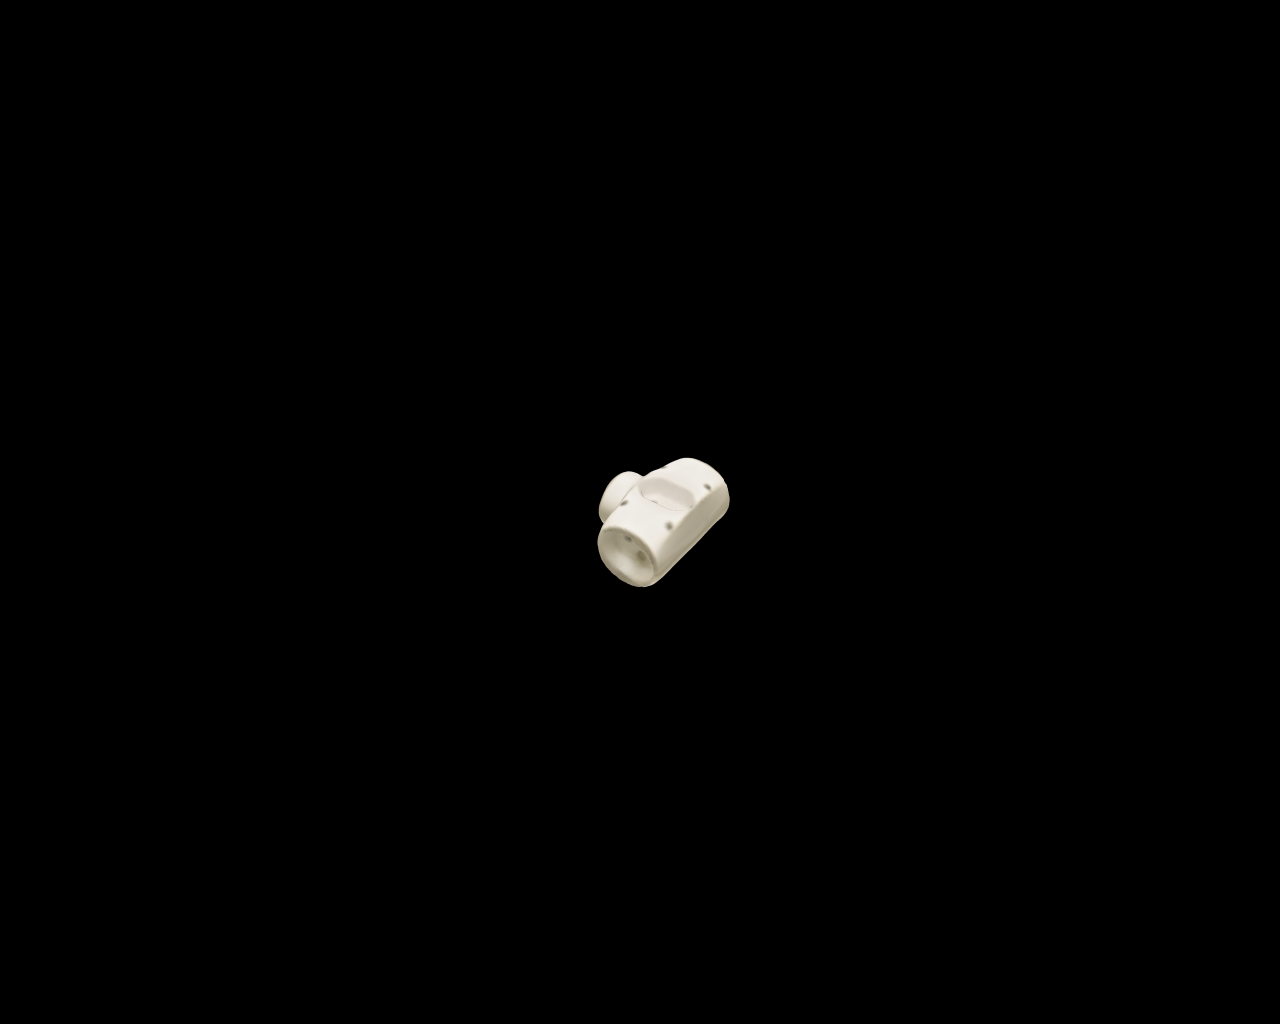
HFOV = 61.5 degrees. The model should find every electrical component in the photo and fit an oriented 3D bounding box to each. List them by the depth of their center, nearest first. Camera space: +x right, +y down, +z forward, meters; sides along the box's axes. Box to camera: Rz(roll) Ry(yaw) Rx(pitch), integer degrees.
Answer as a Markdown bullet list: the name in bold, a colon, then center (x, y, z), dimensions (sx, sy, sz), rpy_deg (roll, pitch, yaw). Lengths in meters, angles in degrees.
- **electrical component**: center (0.001, -0.003, 0.650), dimensions (0.079, 0.043, 0.077), rpy_deg (27, 50, 26)
